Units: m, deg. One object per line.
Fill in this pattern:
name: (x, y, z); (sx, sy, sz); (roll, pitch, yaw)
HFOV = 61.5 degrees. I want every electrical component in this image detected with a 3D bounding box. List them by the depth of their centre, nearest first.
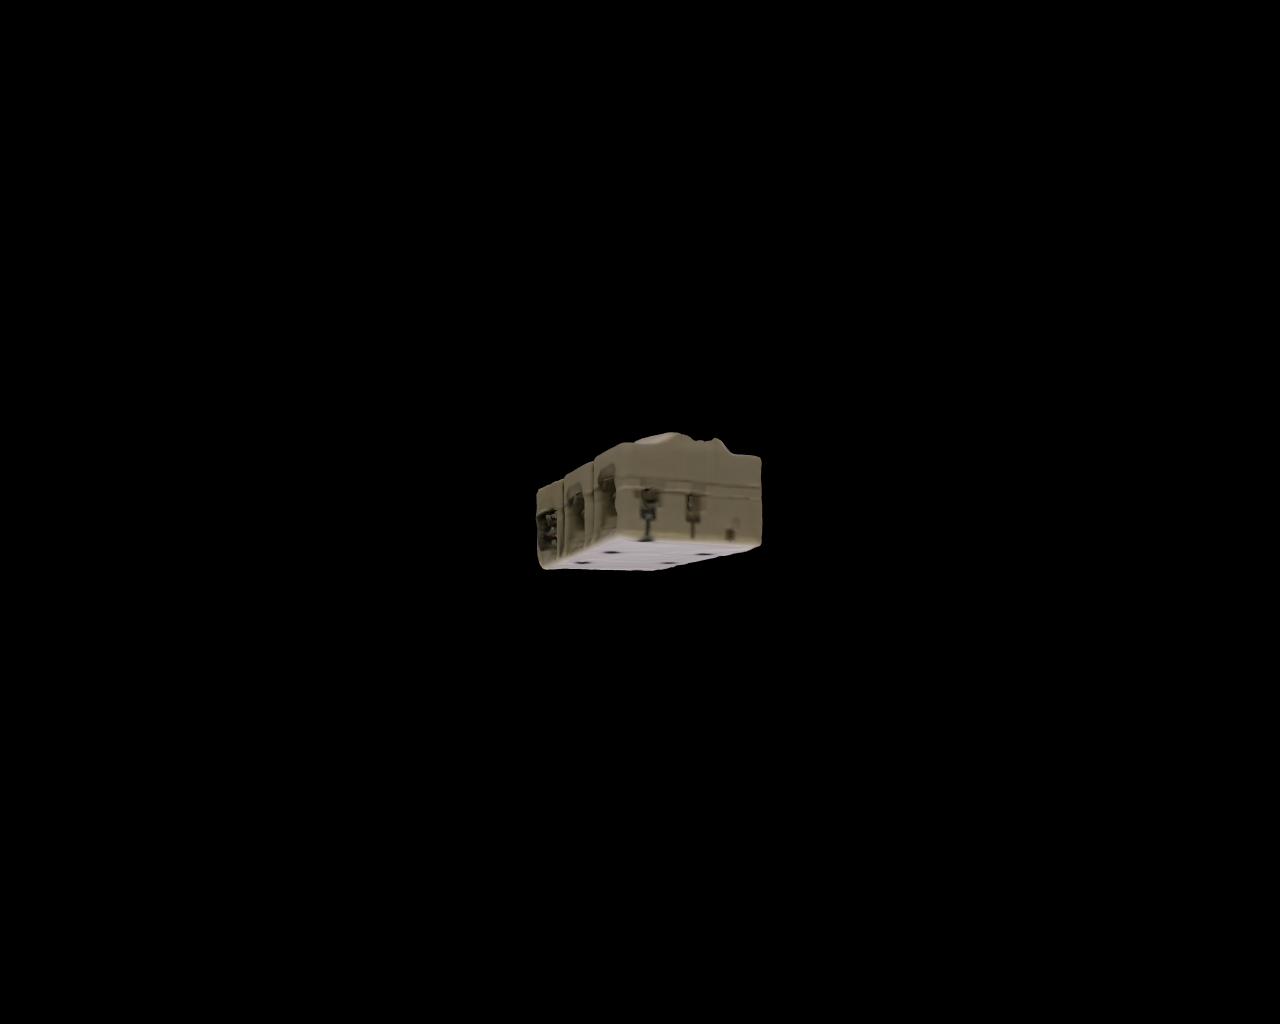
electrical component: (0.001, -0.003, 0.650); (0.089, 0.061, 0.150); (4, -10, -23)
